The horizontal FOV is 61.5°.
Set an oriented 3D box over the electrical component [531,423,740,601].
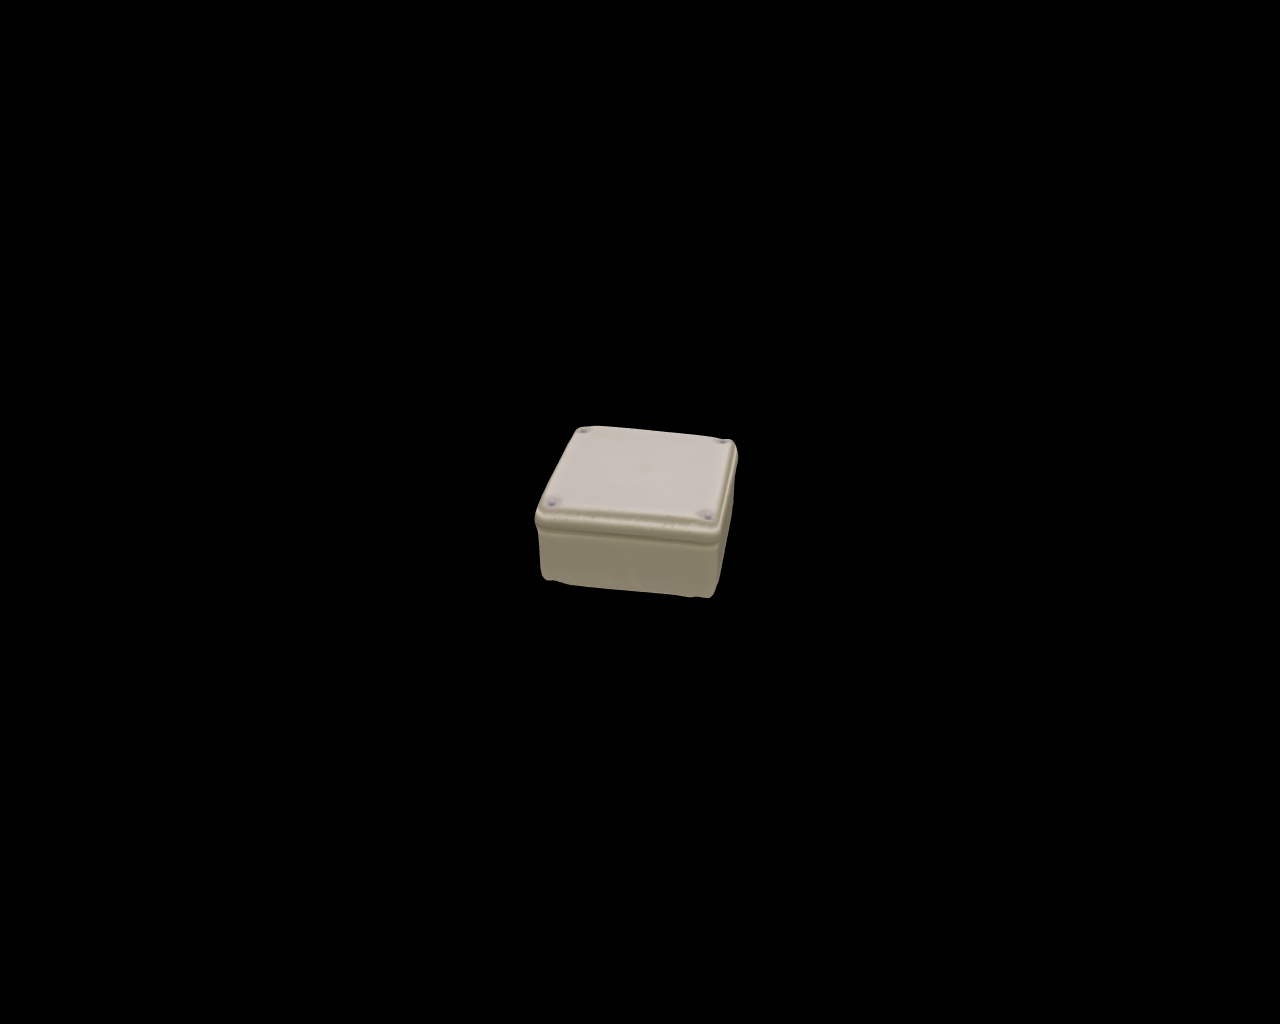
[{"bbox_3d":[0.001,-0.003,0.650,0.109,0.056,0.109,6,33,9],"label":"electrical component"}]
